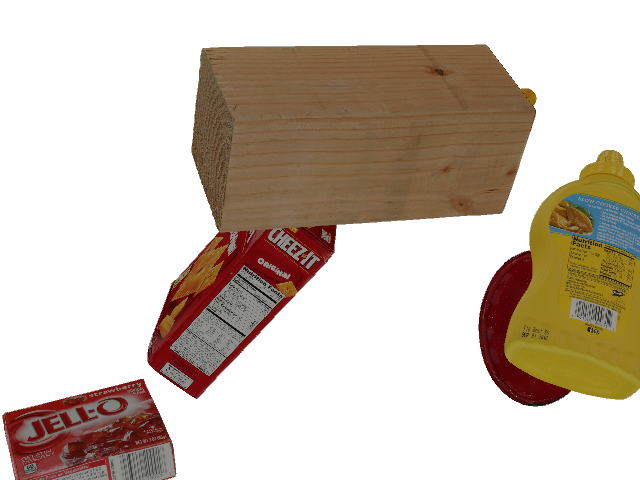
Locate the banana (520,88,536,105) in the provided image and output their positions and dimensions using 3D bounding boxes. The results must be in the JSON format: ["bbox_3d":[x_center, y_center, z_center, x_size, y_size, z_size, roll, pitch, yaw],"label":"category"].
[{"bbox_3d":[0.100,-0.084,0.952,0.198,0.037,0.069,-24,5,12],"label":"banana"}]

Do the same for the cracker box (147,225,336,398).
[{"bbox_3d":[-0.075,0.028,1.053,0.072,0.214,0.164,37,23,-14],"label":"cracker box"}]

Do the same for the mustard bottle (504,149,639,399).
[{"bbox_3d":[0.197,0.013,0.771,0.096,0.191,0.058,18,-30,2],"label":"mustard bottle"}]

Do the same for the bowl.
[{"bbox_3d":[0.238,0.089,1.076,0.161,0.162,0.055,0,-1,-32],"label":"bowl"}]

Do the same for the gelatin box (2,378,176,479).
[{"bbox_3d":[-0.137,0.119,0.629,0.089,0.030,0.073,-12,26,-18],"label":"gelatin box"}]

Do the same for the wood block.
[{"bbox_3d":[0.025,-0.072,0.721,0.205,0.090,0.091,-4,42,-18],"label":"wood block"}]
